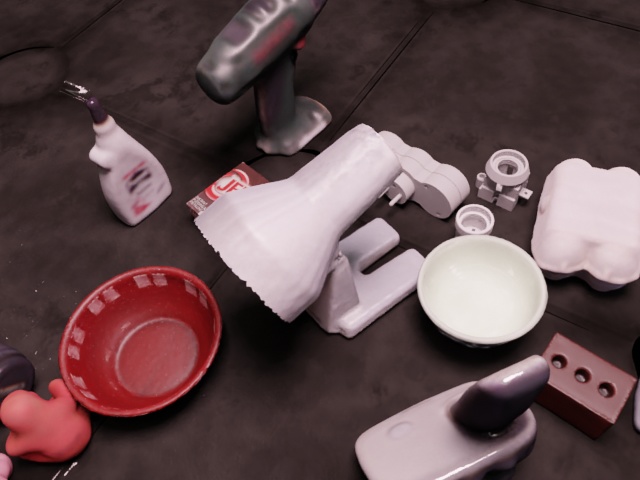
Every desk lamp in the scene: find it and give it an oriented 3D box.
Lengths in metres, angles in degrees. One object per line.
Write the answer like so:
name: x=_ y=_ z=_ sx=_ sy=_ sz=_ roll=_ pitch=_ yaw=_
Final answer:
desk lamp: x=0.005 y=0.002 z=0.540 sx=0.203 sy=0.214 sz=0.117 roll=-34 pitch=59 yaw=-17

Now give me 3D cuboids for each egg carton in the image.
egg carton: x=0.287 y=-0.020 z=0.613 sx=0.107 sy=0.069 sz=0.150 roll=13 pitch=58 yaw=15

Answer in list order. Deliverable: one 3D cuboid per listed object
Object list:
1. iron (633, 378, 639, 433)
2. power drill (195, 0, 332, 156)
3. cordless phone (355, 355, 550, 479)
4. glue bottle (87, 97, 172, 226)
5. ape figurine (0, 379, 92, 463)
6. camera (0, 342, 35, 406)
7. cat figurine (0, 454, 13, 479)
iron: x=0.386 y=0.070 z=0.497 sx=0.259 sy=0.142 sz=0.118 roll=-33 pitch=58 yaw=-16
power drill: x=-0.042 y=-0.215 z=0.697 sx=0.075 sy=0.209 sz=0.230 roll=34 pitch=65 yaw=25
cordless phone: x=0.101 y=0.145 z=0.449 sx=0.148 sy=0.185 sz=0.094 roll=-25 pitch=56 yaw=-11
glue bottle: x=-0.227 y=-0.093 z=0.654 sx=0.037 sy=0.173 sz=0.078 roll=27 pitch=62 yaw=22
ape figurine: x=-0.258 y=0.165 z=0.529 sx=0.078 sy=0.092 sz=0.076 roll=-41 pitch=61 yaw=-20
camera: x=-0.366 y=0.133 z=0.557 sx=0.136 sy=0.101 sz=0.143 roll=17 pitch=59 yaw=17
cat figurine: x=-0.306 y=0.209 z=0.488 sx=0.127 sy=0.118 sz=0.067 roll=19 pitch=60 yaw=18
